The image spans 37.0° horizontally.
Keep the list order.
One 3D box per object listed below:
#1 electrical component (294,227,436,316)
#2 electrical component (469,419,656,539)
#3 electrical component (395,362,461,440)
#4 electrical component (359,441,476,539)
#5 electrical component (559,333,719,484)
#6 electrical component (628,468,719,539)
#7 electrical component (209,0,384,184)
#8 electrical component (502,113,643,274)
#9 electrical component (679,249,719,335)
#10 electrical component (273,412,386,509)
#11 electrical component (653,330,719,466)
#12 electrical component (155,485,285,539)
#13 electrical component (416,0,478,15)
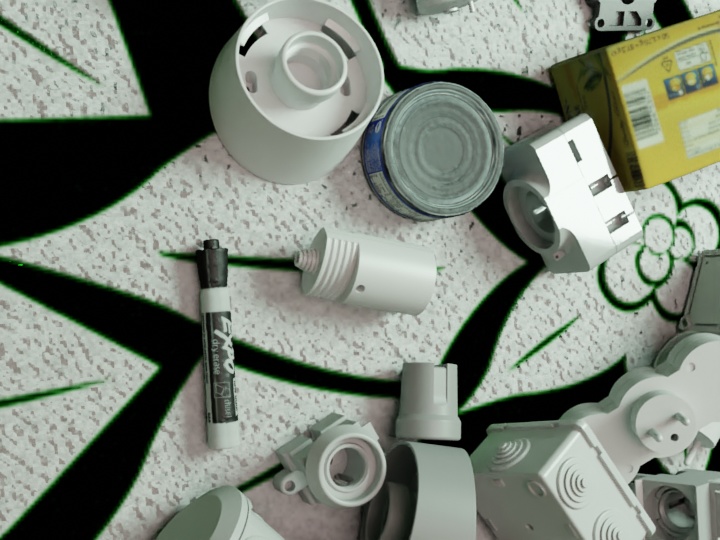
[{"bbox_3d":[0.000,0.000,0.645,0.081,0.043,0.043,10,85,-22],"label":"electrical component"},{"bbox_3d":[0.117,0.142,0.660,0.048,0.100,0.099,-42,104,-31],"label":"electrical component"},{"bbox_3d":[0.042,0.081,0.663,0.040,0.040,0.046,6,80,-22],"label":"electrical component"},{"bbox_3d":[0.039,0.151,0.630,0.064,0.099,0.099,16,82,-15],"label":"electrical component"},{"bbox_3d":[0.188,0.093,0.677,0.138,0.073,0.052,-33,92,5],"label":"electrical component"},{"bbox_3d":[0.221,0.158,0.719,0.064,0.081,0.042,-1,89,-45],"label":"electrical component"},{"bbox_3d":[-0.037,-0.108,0.635,0.099,0.064,0.099,6,73,-20],"label":"electrical component"},{"bbox_3d":[0.132,-0.046,0.697,0.056,0.050,0.089,-30,99,-21],"label":"electrical component"},{"bbox_3d":[0.276,0.022,0.729,0.061,0.096,0.061,20,81,-21],"label":"electrical component"},{"bbox_3d":[-0.014,0.113,0.629,0.066,0.055,0.048,-32,100,-20],"label":"electrical component"},{"bbox_3d":[0.236,0.096,0.739,0.077,0.043,0.079,38,75,-17],"label":"electrical component"},{"bbox_3d":[-0.080,0.163,0.589,0.051,0.080,0.080,46,73,-20],"label":"electrical component"},{"bbox_3d":[0.049,-0.196,0.672,0.040,0.040,0.078,-15,94,-22],"label":"electrical component"}]
